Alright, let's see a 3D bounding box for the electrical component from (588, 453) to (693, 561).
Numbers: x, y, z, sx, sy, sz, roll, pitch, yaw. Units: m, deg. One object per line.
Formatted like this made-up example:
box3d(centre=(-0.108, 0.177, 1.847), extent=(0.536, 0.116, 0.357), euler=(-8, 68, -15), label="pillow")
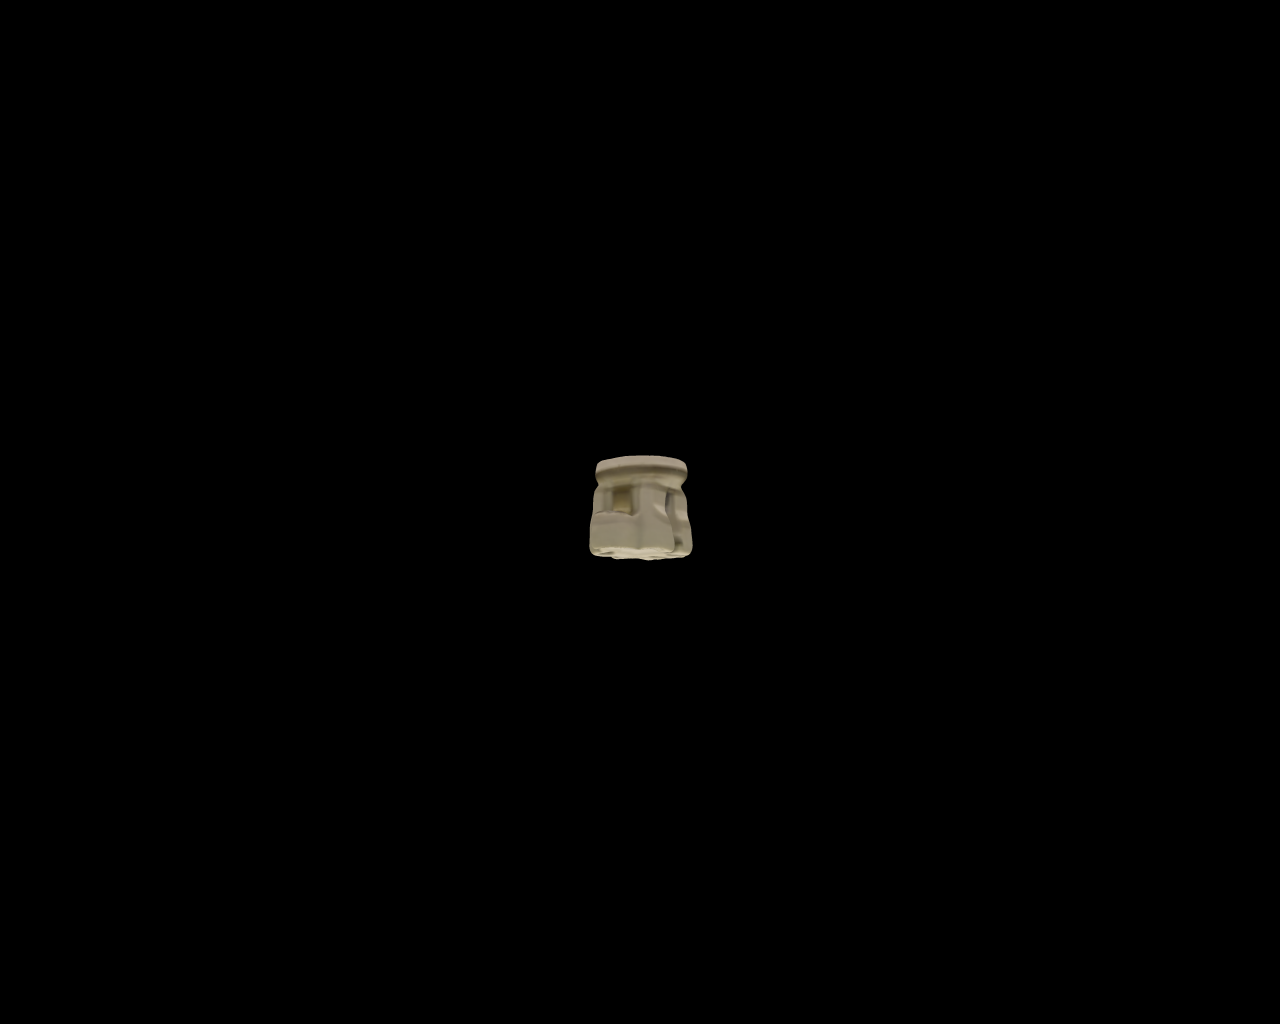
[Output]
box3d(centre=(0.001, -0.003, 0.650), extent=(0.058, 0.057, 0.078), euler=(-6, -11, 31), label="electrical component")
